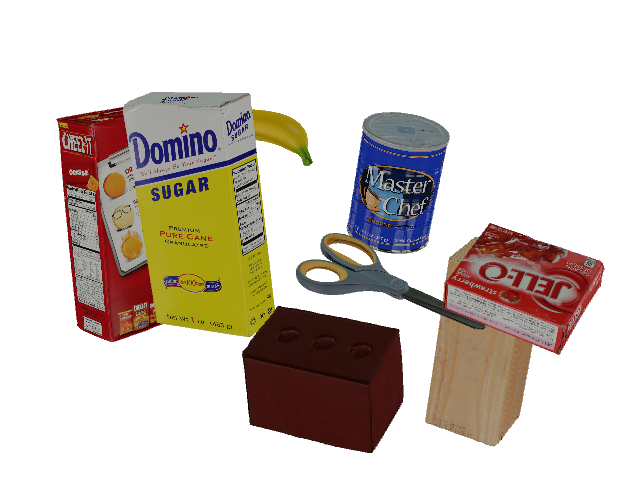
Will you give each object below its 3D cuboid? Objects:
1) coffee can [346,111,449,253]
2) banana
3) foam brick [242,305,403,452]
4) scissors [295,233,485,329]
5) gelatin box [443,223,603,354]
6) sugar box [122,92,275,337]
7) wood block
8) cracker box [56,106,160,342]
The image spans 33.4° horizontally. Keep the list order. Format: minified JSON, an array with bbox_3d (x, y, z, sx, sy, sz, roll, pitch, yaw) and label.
[{"bbox_3d":[0.091,-0.070,1.279,0.102,0.140,0.103,6,28,-4],"label":"coffee can"},{"bbox_3d":[-0.097,-0.133,1.298,0.198,0.037,0.069,7,41,15],"label":"banana"},{"bbox_3d":[0.002,0.078,0.603,0.078,0.051,0.053,9,31,20],"label":"foam brick"},{"bbox_3d":[0.055,0.050,1.032,0.096,0.016,0.202,-25,42,-28],"label":"scissors"},{"bbox_3d":[0.141,0.031,0.740,0.089,0.030,0.073,21,46,24],"label":"gelatin box"},{"bbox_3d":[-0.089,-0.020,0.795,0.093,0.176,0.048,5,24,31],"label":"sugar box"},{"bbox_3d":[0.188,0.113,1.211,0.090,0.206,0.090,16,24,25],"label":"wood block"},{"bbox_3d":[-0.169,-0.026,1.060,0.072,0.214,0.163,13,22,42],"label":"cracker box"}]
